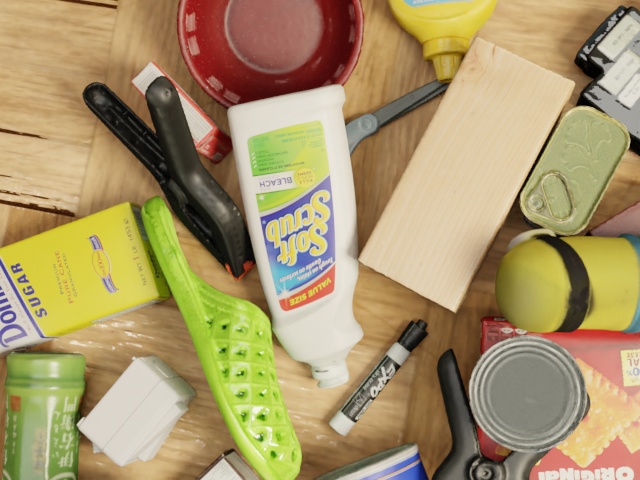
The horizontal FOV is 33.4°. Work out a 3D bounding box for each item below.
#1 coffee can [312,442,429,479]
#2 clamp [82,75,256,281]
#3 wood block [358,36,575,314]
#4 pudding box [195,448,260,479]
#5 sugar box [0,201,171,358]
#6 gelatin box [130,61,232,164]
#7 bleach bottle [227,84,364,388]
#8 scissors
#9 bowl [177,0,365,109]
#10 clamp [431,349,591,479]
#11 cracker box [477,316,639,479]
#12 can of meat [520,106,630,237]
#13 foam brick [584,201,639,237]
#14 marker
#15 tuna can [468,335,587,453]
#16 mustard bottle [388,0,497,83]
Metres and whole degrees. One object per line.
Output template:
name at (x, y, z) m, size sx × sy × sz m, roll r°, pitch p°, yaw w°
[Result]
coffee can at (0.056, 0.250, 0.871) m, size 0.103 × 0.102 × 0.140 m, roll -22°, pitch 82°, yaw 7°
clamp at (-0.113, -0.054, 0.902) m, size 0.036 × 0.165 × 0.210 m, roll -41°, pitch 107°, yaw -20°
wood block at (0.121, -0.050, 0.892) m, size 0.091 × 0.090 × 0.206 m, roll 27°, pitch 90°, yaw 10°
pudding box at (-0.075, 0.253, 0.925) m, size 0.090 × 0.039 × 0.113 m, roll -43°, pitch 82°, yaw 4°
sugar box at (-0.233, 0.037, 0.965) m, size 0.176 × 0.048 × 0.093 m, roll -20°, pitch 83°, yaw 6°
gelatin box at (-0.120, -0.111, 0.944) m, size 0.030 × 0.073 × 0.089 m, roll -44°, pitch 81°, yaw 2°
bleach bottle at (-0.006, 0.001, 0.905) m, size 0.102 × 0.068 × 0.251 m, roll -11°, pitch 99°, yaw 8°
scissors at (0.039, -0.081, 0.945) m, size 0.202 × 0.016 × 0.096 m, roll -13°, pitch 85°, yaw 8°
bowl at (-0.042, -0.188, 0.934) m, size 0.162 × 0.055 × 0.162 m, roll 0°, pitch 104°, yaw 2°
clamp at (0.123, 0.171, 0.831) m, size 0.120 × 0.039 × 0.171 m, roll 24°, pitch 86°, yaw 22°
cracker box at (0.208, 0.172, 0.868) m, size 0.164 × 0.072 × 0.214 m, roll 2°, pitch 86°, yaw 10°
can of meat at (0.207, -0.051, 0.880) m, size 0.057 × 0.084 × 0.102 m, roll 28°, pitch 90°, yaw 10°
foam brick at (0.265, -0.002, 0.883) m, size 0.078 × 0.053 × 0.051 m, roll -31°, pitch 81°, yaw 4°
marker at (0.052, 0.118, 0.925) m, size 0.020 × 0.020 × 0.121 m, roll 39°, pitch 92°, yaw 10°
tuna can at (0.155, 0.116, 0.798) m, size 0.086 × 0.033 × 0.086 m, roll -3°, pitch 76°, yaw 11°
mustard bottle at (0.106, -0.232, 0.925) m, size 0.096 × 0.058 × 0.191 m, roll -4°, pitch 84°, yaw 9°
